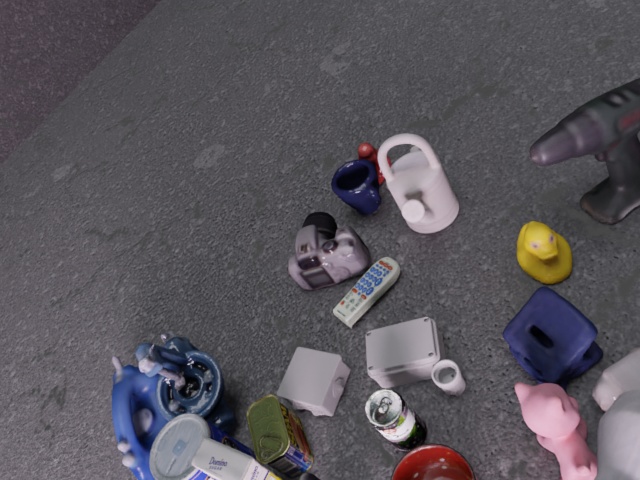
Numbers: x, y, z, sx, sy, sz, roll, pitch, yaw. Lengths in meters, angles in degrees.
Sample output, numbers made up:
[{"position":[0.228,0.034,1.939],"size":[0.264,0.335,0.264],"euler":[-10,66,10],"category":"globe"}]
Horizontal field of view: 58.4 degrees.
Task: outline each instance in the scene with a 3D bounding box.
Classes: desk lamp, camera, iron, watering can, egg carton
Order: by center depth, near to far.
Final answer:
[{"position":[0.305,0.273,0.556],"size":[0.117,0.214,0.203],"euler":[27,71,44],"category":"desk lamp"},{"position":[0.410,0.175,0.679],"size":[0.150,0.070,0.107],"euler":[-35,43,3],"category":"egg carton"},{"position":[-0.299,0.315,0.964],"size":[0.118,0.142,0.257],"euler":[-31,43,7],"category":"iron"},{"position":[0.167,-0.101,0.983],"size":[0.101,0.195,0.172],"euler":[-29,43,8],"category":"watering can"},{"position":[0.010,0.004,1.062],"size":[0.143,0.101,0.137],"euler":[-18,46,20],"category":"camera"}]

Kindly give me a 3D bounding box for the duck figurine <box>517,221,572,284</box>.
[{"position":[0.332,0.005,0.864],"size":[0.077,0.086,0.104],"euler":[-26,44,11],"category":"duck figurine"}]

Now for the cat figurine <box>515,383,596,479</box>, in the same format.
[{"position":[0.286,0.227,0.679],"size":[0.067,0.118,0.127],"euler":[-27,44,10],"category":"cat figurine"}]

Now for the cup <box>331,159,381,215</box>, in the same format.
[{"position":[0.087,-0.089,1.096],"size":[0.092,0.095,0.117],"euler":[-42,43,-6],"category":"cup"}]

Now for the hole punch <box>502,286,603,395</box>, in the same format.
[{"position":[0.307,0.134,0.765],"size":[0.101,0.091,0.108],"euler":[-38,43,-1],"category":"hole punch"}]

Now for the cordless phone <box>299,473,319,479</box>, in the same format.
[{"position":[0.000,0.368,0.692],"size":[0.094,0.186,0.147],"euler":[-7,51,28],"category":"cordless phone"}]

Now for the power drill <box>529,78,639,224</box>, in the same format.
[{"position":[0.417,-0.124,0.830],"size":[0.229,0.209,0.075],"euler":[-37,43,0],"category":"power drill"}]

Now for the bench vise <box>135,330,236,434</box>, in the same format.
[{"position":[-0.248,0.221,0.954],"size":[0.206,0.220,0.121],"euler":[23,68,43],"category":"bench vise"}]

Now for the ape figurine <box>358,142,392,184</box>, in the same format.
[{"position":[0.101,-0.156,1.148],"size":[0.077,0.092,0.076],"euler":[-12,48,25],"category":"ape figurine"}]
